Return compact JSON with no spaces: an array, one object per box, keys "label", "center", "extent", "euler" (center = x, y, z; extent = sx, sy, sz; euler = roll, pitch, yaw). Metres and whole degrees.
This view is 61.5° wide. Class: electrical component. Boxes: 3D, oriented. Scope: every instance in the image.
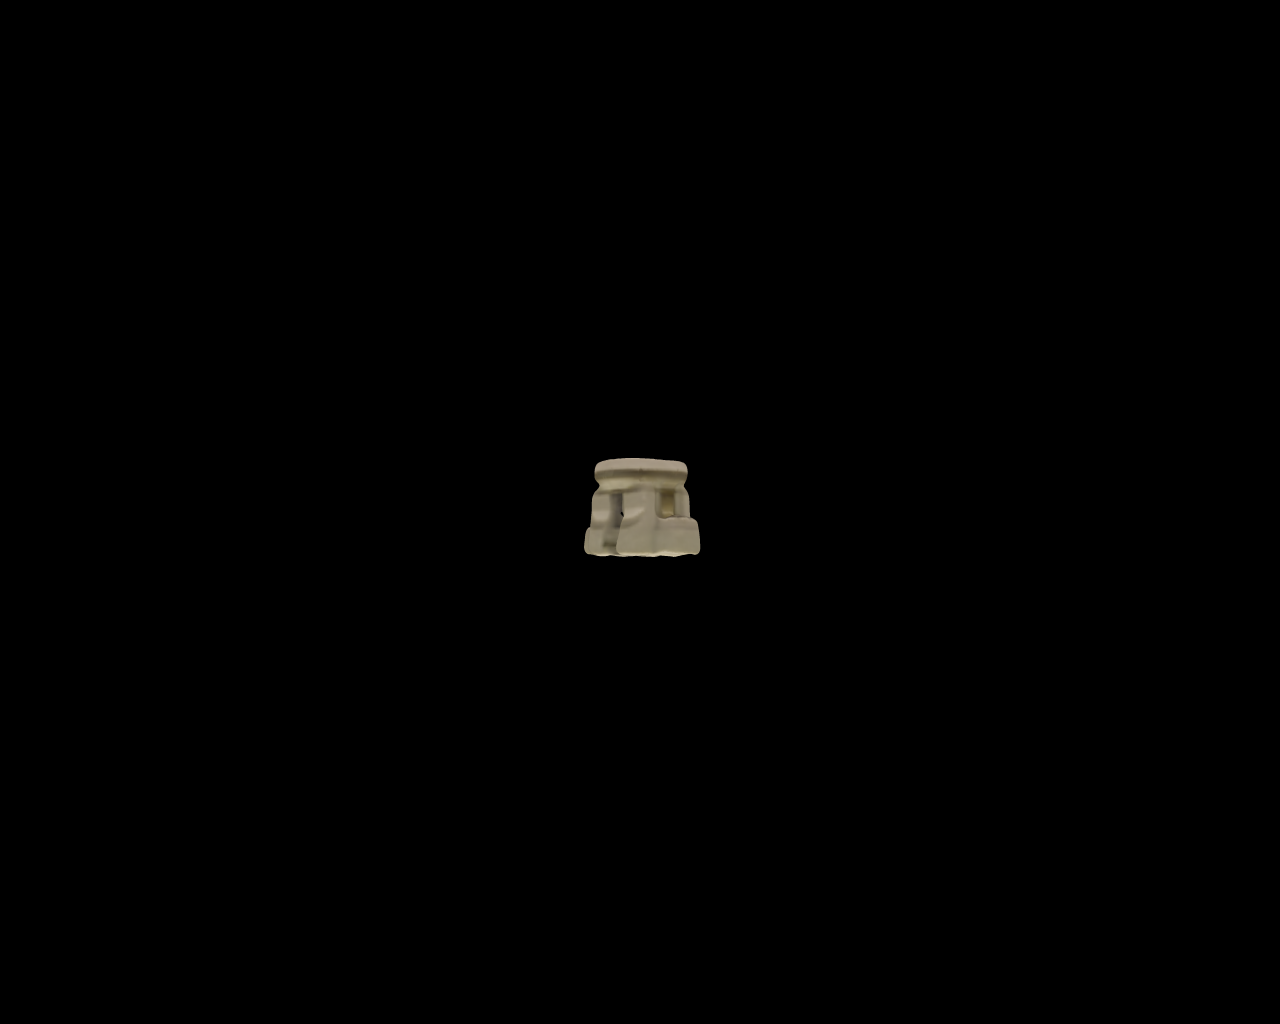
[{"label":"electrical component","center":[0.001,-0.003,0.650],"extent":[0.078,0.057,0.058],"euler":[-4,-6,43]}]
